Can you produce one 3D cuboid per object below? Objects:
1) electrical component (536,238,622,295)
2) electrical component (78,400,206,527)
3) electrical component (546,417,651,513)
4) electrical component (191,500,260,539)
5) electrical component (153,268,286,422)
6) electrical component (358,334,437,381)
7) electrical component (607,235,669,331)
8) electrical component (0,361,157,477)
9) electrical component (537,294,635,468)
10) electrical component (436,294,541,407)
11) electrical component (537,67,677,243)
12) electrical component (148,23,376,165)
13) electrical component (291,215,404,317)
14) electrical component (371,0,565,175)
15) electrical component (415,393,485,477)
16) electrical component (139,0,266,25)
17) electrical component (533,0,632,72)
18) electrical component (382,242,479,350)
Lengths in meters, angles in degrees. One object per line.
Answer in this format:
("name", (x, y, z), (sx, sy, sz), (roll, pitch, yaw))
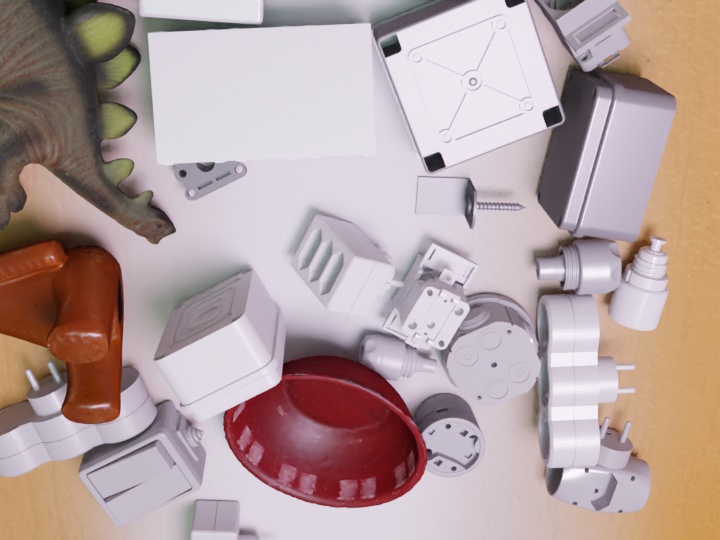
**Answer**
("electrical component", (0.168, -0.002, 0.833), (0.062, 0.043, 0.043), (-3, 112, 0))
("electrical component", (-0.169, 0.155, 0.868), (0.096, 0.061, 0.061), (-26, 111, 7))
("electrical component", (0.204, 0.159, 0.899), (0.077, 0.043, 0.079), (11, 111, -8))
("electrical component", (-0.105, 0.244, 0.915), (0.076, 0.047, 0.083), (3, 112, -4))
("electrical component", (-0.101, 0.054, 0.803), (0.078, 0.113, 0.057), (-27, 108, 8))
("electrical component", (0.031, 0.072, 0.860), (0.061, 0.035, 0.035), (11, 111, -9))
("electrical component", (0.222, 0.011, 0.842), (0.040, 0.040, 0.078), (10, 111, -7))
("electrical component", (-0.238, 0.106, 0.849), (0.138, 0.052, 0.073), (-19, 112, 4))
("electrical component", (0.182, 0.087, 0.852), (0.074, 0.052, 0.138), (-2, 97, -2))
("electrical component", (0.102, 0.064, 0.851), (0.080, 0.051, 0.080), (-1, 112, -3))
("electrical component", (0.176, -0.084, 0.781), (0.057, 0.078, 0.113), (8, 111, -9))
("electrical component", (-0.066, -0.122, 0.755), (0.150, 0.061, 0.089), (-3, 98, -2))
("electrical component", (0.000, 0.000, 0.817), (0.077, 0.065, 0.047), (13, 114, -39))
("electrical component", (0.077, -0.139, 0.765), (0.109, 0.056, 0.108), (-21, 111, 5))
("electrical component", (0.072, 0.134, 0.880), (0.055, 0.047, 0.055), (-1, 112, -3))
("electrical component", (-0.106, -0.211, 0.731), (0.083, 0.047, 0.075), (3, 111, -4))
("electrical component", (0.155, -0.176, 0.746), (0.042, 0.081, 0.064), (-34, 138, 11))
("electrical component", (0.055, 0.025, 0.827), (0.042, 0.063, 0.081), (25, 108, -13))
